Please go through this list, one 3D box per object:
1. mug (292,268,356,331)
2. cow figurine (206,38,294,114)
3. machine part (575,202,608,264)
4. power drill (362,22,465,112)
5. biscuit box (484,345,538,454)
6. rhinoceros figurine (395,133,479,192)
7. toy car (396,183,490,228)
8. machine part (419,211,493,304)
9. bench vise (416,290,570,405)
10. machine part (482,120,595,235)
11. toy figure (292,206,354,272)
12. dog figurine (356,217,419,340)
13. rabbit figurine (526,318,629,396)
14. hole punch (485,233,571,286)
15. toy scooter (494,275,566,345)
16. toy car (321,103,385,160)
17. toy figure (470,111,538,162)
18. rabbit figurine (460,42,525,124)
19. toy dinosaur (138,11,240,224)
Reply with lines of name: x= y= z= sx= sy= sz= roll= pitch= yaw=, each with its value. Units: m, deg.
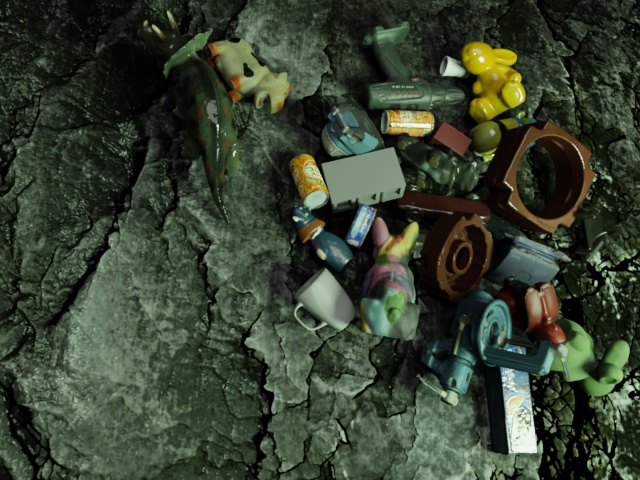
mug: x=0.008 y=0.124 z=0.998 sx=0.107 sy=0.081 sz=0.109 roll=44 pitch=65 yaw=-4
cow figurine: x=-0.140 y=-0.343 z=1.130 sx=0.127 sy=0.085 sz=0.195 roll=-30 pitch=74 yaw=-19
machine part: x=0.570 y=-0.017 z=1.130 sx=0.084 sy=0.138 sz=0.039 roll=-36 pitch=38 yaw=-15
power drill: x=0.194 y=-0.380 z=1.209 sx=0.232 sy=0.086 sz=0.207 roll=-13 pitch=82 yaw=-11
biscuit box: x=0.356 y=0.293 z=1.010 sx=0.059 sy=0.063 sz=0.202 roll=3 pitch=71 yaw=-10
rhinoceros figurine: x=0.238 y=-0.157 z=1.124 sx=0.190 sy=0.073 sz=0.112 roll=31 pitch=35 yaw=20
toy car: x=0.255 y=-0.064 z=1.119 sx=0.202 sy=0.053 sz=0.089 roll=6 pitch=55 yaw=-7
machine part: x=0.263 y=0.032 z=1.040 sx=0.179 sy=0.056 sz=0.179 roll=-13 pitch=110 yaw=-40
bench vise: x=0.302 y=0.195 z=0.943 sx=0.223 sy=0.241 sz=0.128 roll=-55 pitch=127 yaw=-28
machine part: x=0.455 y=-0.129 z=1.123 sx=0.201 sy=0.087 sz=0.201 roll=29 pitch=85 yaw=-20
toy figure: x=-0.002 y=-0.004 z=1.050 sx=0.154 sy=0.064 sz=0.058 roll=45 pitch=107 yaw=12
dog figurine: x=0.131 y=0.066 z=0.992 sx=0.109 sy=0.191 sz=0.219 roll=6 pitch=84 yaw=5
rabbit figurine: x=0.508 y=0.228 z=1.028 sx=0.170 sy=0.159 sz=0.121 roll=41 pitch=59 yaw=-11
hole punch: x=0.407 y=0.050 z=1.080 sx=0.142 sy=0.115 sz=0.092 roll=24 pitch=77 yaw=-1
toy scooter: x=0.389 y=0.120 z=1.002 sx=0.075 sy=0.184 sz=0.135 roll=-17 pitch=115 yaw=-12
toy car: x=0.057 y=-0.207 z=1.102 sx=0.103 sy=0.161 sz=0.109 roll=-35 pitch=72 yaw=26
toy figure: x=0.417 y=-0.235 z=1.187 sx=0.180 sy=0.089 sz=0.082 roll=-10 pitch=66 yaw=-11
rabbit figurine: x=0.385 y=-0.372 z=1.199 sx=0.173 sy=0.122 sz=0.162 roll=51 pitch=53 yaw=-7
toy dinosaur: x=-0.220 y=-0.248 z=1.024 sx=0.131 sy=0.192 sz=0.405 roll=-20 pitch=75 yaw=-14
